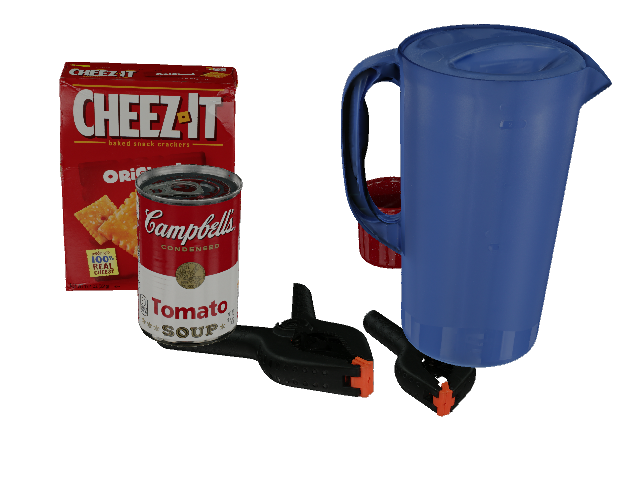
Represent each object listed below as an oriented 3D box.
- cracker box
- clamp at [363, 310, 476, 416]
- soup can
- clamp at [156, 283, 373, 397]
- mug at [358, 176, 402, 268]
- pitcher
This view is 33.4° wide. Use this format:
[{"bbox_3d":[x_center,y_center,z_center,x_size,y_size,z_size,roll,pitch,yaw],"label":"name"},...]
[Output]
[{"bbox_3d":[-0.165,-0.058,1.029,0.164,0.214,0.072,1,23,-8],"label":"cracker box"},{"bbox_3d":[0.120,0.114,1.070,0.120,0.039,0.171,-10,30,-9],"label":"clamp"},{"bbox_3d":[-0.086,0.009,0.694,0.068,0.102,0.068,3,23,-1],"label":"soup can"},{"bbox_3d":[-0.019,0.084,0.923,0.164,0.036,0.210,-19,24,-41],"label":"clamp"},{"bbox_3d":[0.092,-0.024,1.257,0.093,0.081,0.117,17,33,34],"label":"mug"},{"bbox_3d":[0.108,-0.032,0.796,0.144,0.243,0.149,-21,35,-37],"label":"pitcher"}]
